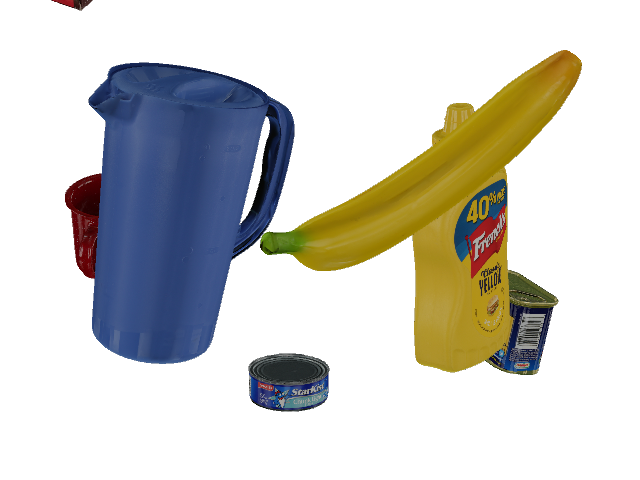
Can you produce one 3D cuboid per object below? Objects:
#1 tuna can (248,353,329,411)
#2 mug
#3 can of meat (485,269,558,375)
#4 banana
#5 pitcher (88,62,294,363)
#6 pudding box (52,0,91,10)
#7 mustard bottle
[{"bbox_3d":[-0.034,0.150,1.127,0.086,0.034,0.086,1,14,0],"label":"tuna can"},{"bbox_3d":[-0.212,-0.006,1.076,0.093,0.081,0.117,9,33,8],"label":"mug"},{"bbox_3d":[0.199,0.086,1.136,0.057,0.084,0.102,2,18,-25],"label":"can of meat"},{"bbox_3d":[0.061,-0.034,0.593,0.198,0.037,0.069,-33,-12,-1],"label":"banana"},{"bbox_3d":[-0.119,-0.023,0.916,0.149,0.243,0.145,14,21,6],"label":"pitcher"},{"bbox_3d":[-0.195,-0.223,0.804,0.090,0.039,0.113,19,38,6],"label":"pudding box"},{"bbox_3d":[0.104,-0.006,0.788,0.058,0.192,0.096,12,26,37],"label":"mustard bottle"}]
